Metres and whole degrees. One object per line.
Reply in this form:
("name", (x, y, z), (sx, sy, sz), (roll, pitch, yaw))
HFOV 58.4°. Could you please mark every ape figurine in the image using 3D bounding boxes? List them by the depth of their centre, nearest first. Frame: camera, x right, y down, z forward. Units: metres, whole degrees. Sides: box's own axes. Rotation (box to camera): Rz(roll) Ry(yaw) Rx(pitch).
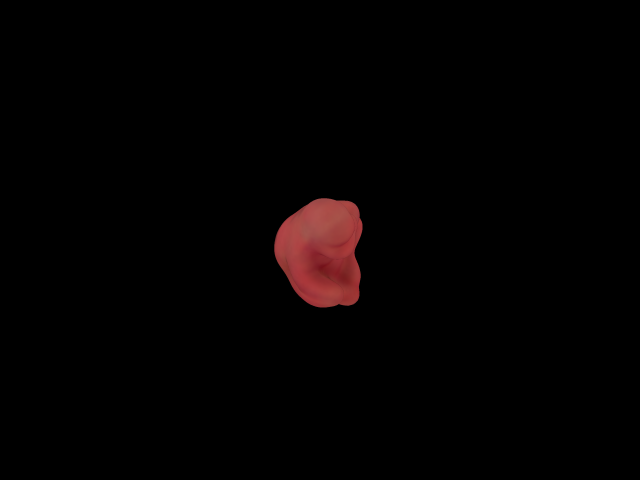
("ape figurine", (0.004, 0.001, 0.400), (0.076, 0.092, 0.078), (33, 74, 11))
